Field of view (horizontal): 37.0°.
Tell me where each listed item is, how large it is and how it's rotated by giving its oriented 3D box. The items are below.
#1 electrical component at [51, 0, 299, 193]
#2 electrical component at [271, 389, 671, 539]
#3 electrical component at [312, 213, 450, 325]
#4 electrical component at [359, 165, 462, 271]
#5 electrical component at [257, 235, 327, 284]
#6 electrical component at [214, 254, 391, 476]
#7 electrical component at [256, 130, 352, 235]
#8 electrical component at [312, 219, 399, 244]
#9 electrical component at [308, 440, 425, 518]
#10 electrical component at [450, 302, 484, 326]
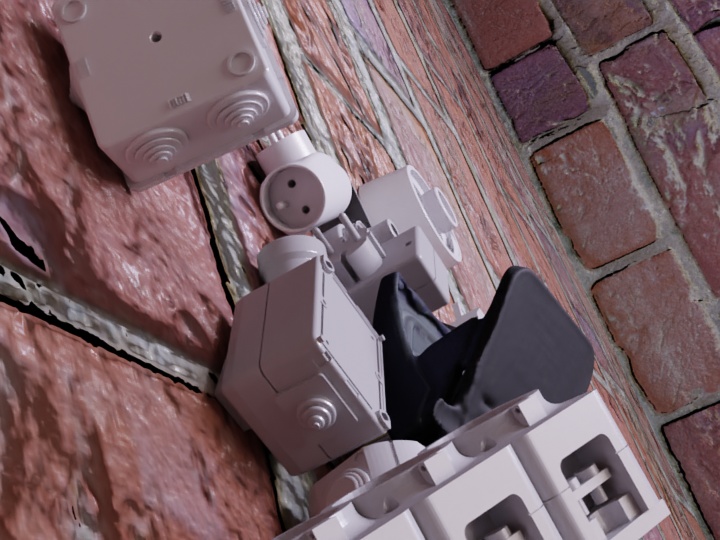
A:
[{"bbox_3d":[-0.088,-0.098,0.504,0.048,0.100,0.099,61,6,-70],"label":"electrical component"},{"bbox_3d":[0.024,0.102,0.389,0.150,0.089,0.061,-23,81,-37],"label":"electrical component"},{"bbox_3d":[0.000,0.000,0.654,0.075,0.083,0.047,56,15,-20],"label":"electrical component"},{"bbox_3d":[0.052,-0.043,0.964,0.108,0.060,0.108,56,15,-23],"label":"electrical component"},{"bbox_3d":[-0.035,0.010,0.606,0.040,0.040,0.046,41,30,-54],"label":"electrical component"},{"bbox_3d":[-0.028,0.049,0.508,0.061,0.061,0.096,55,15,-25],"label":"electrical component"},{"bbox_3d":[-0.043,-0.066,0.709,0.079,0.043,0.077,61,14,-1],"label":"electrical component"},{"bbox_3d":[-0.004,-0.012,0.707,0.048,0.062,0.048,55,15,-23],"label":"electrical component"},{"bbox_3d":[0.016,0.121,0.491,0.080,0.080,0.051,51,13,-37],"label":"electrical component"},{"bbox_3d":[0.099,0.095,0.864,0.121,0.063,0.078,52,17,-35],"label":"electrical component"}]
